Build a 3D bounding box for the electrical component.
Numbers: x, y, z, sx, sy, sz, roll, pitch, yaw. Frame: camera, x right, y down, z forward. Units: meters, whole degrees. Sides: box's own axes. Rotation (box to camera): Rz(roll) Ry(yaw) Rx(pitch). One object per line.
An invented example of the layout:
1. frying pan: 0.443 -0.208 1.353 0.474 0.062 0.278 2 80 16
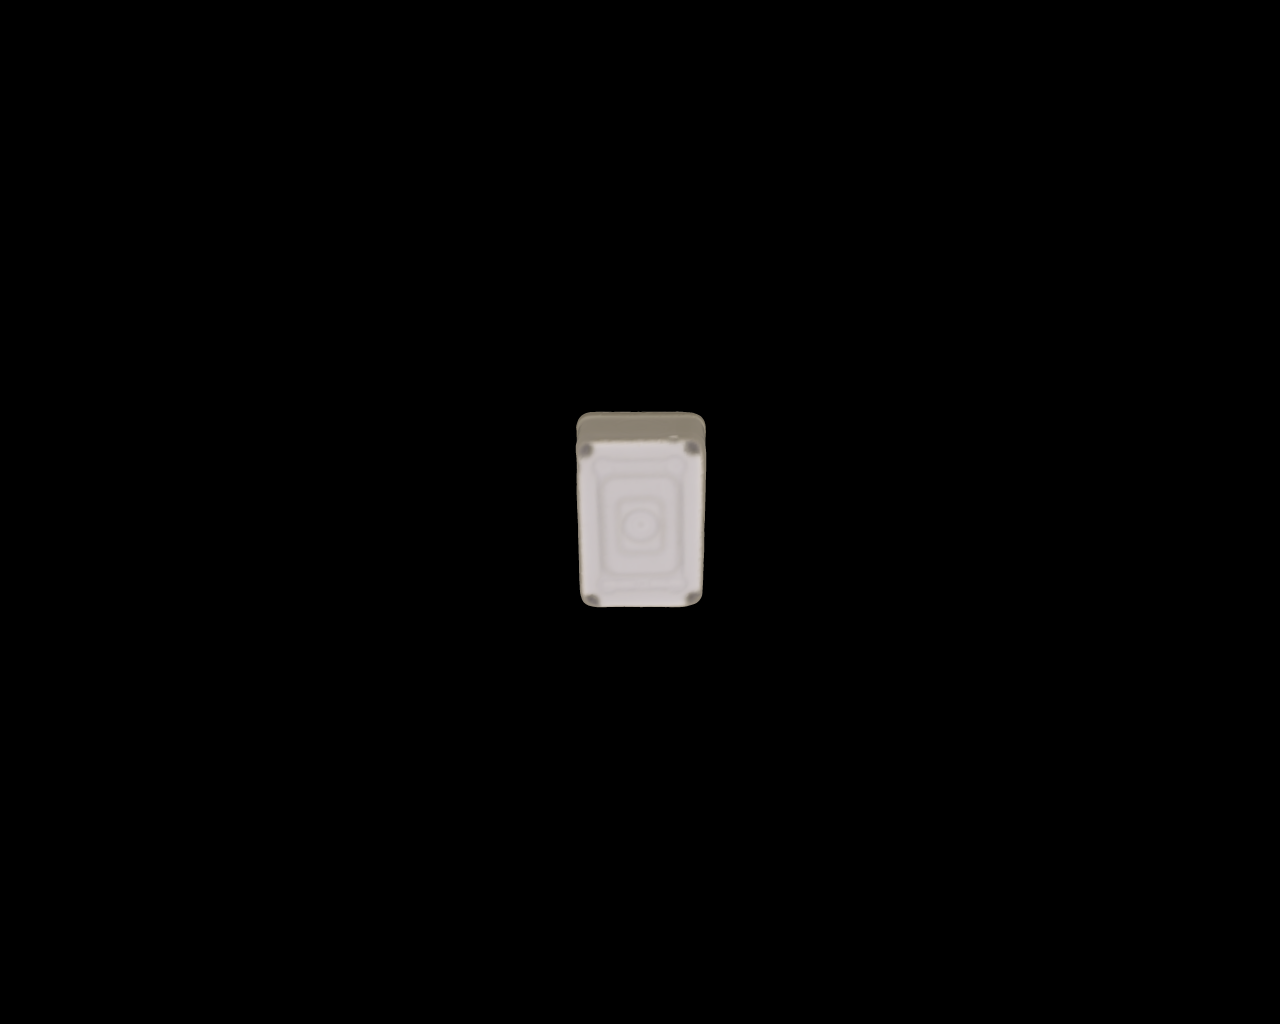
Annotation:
1. electrical component: 0.001 -0.003 0.650 0.078 0.113 0.057 0 24 0
